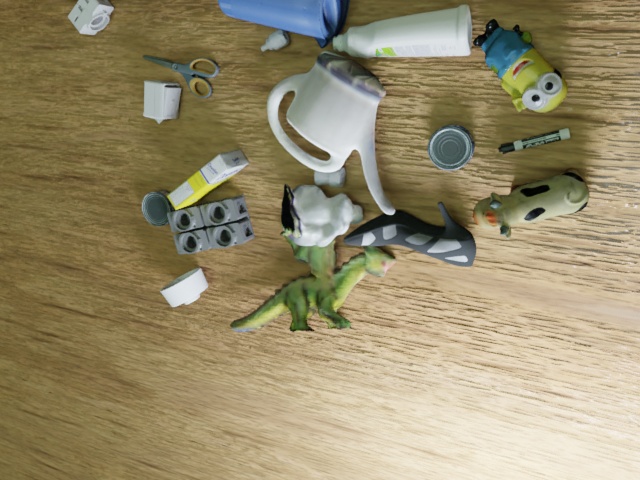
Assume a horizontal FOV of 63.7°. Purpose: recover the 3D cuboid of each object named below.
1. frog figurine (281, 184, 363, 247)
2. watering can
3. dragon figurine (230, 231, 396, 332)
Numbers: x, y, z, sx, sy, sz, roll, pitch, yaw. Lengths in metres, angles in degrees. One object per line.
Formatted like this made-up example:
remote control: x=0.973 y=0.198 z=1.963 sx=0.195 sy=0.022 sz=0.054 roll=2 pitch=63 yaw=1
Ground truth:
frog figurine: x=0.003 y=-0.054 z=1.075 sx=0.120 sy=0.160 sz=0.140 roll=113 pitch=144 yaw=-46
watering can: x=0.051 y=-0.222 z=1.006 sx=0.350 sy=0.105 sz=0.221 roll=37 pitch=113 yaw=13
dragon figurine: x=-0.034 y=0.084 z=1.139 sx=0.409 sy=0.122 sz=0.244 roll=-5 pitch=84 yaw=21
